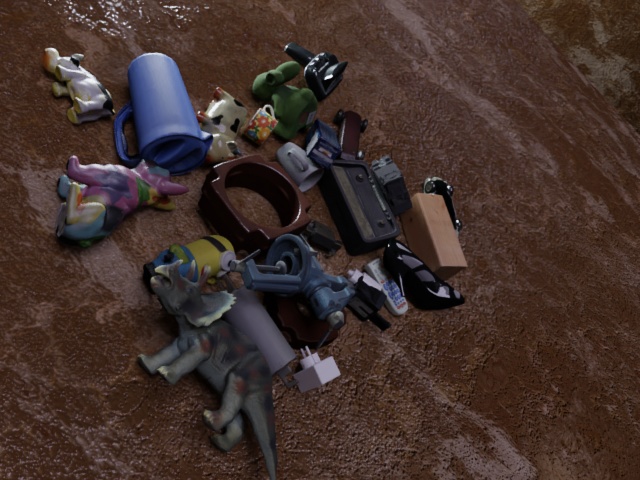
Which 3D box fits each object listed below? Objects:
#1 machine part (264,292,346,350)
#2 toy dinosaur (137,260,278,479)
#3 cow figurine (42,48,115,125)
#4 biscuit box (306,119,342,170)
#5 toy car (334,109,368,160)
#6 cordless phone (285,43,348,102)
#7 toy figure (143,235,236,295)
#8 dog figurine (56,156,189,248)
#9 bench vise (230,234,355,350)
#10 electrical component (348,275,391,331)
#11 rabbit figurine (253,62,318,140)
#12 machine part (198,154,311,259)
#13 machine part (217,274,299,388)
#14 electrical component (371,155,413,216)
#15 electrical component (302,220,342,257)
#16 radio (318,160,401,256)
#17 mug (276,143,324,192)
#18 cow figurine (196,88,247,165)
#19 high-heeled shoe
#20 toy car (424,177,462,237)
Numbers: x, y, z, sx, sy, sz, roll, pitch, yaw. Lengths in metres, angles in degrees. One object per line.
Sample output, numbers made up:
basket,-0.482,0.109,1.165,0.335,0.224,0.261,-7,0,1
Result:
machine part,-0.028,0.137,1.097,0.179,0.056,0.179,15,56,-24
toy dinosaur,-0.158,0.214,0.911,0.192,0.131,0.404,-44,99,-28
cow figurine,-0.483,-0.316,1.078,0.098,0.068,0.167,-24,79,-45
biscuit box,0.005,-0.233,1.288,0.063,0.059,0.203,30,20,-14
toy car,0.076,-0.269,1.422,0.089,0.053,0.202,20,49,-14
cordless phone,-0.030,-0.479,1.483,0.184,0.088,0.146,32,49,3
toy figure,-0.241,0.041,1.003,0.180,0.082,0.089,-14,72,-36
dog figurine,-0.356,-0.070,0.983,0.219,0.108,0.191,6,58,-33
bench vise,-0.056,0.076,0.992,0.240,0.129,0.224,10,49,-44
electrical component,0.109,0.141,1.170,0.119,0.075,0.048,37,49,-2
rabbit figurine,-0.100,-0.352,1.313,0.170,0.159,0.121,39,56,14
machine part,-0.135,-0.072,1.126,0.201,0.087,0.201,51,42,11
machine part,-0.120,0.171,1.002,0.079,0.079,0.243,-30,81,-41
electrical component,0.181,-0.128,1.350,0.058,0.134,0.115,-22,38,2
electrical component,-0.001,-0.003,1.214,0.102,0.045,0.078,23,23,-23
radio,0.094,-0.083,1.302,0.131,0.073,0.229,-9,68,-36
mug,-0.057,-0.177,1.249,0.081,0.109,0.107,-42,75,-5
cow figurine,-0.219,-0.238,1.195,0.127,0.085,0.195,27,50,-9
high-heeled shoe,0.248,0.082,1.281,0.248,0.086,0.145,15,57,-37
toy car,0.334,-0.087,1.475,0.073,0.056,0.202,9,56,-22
